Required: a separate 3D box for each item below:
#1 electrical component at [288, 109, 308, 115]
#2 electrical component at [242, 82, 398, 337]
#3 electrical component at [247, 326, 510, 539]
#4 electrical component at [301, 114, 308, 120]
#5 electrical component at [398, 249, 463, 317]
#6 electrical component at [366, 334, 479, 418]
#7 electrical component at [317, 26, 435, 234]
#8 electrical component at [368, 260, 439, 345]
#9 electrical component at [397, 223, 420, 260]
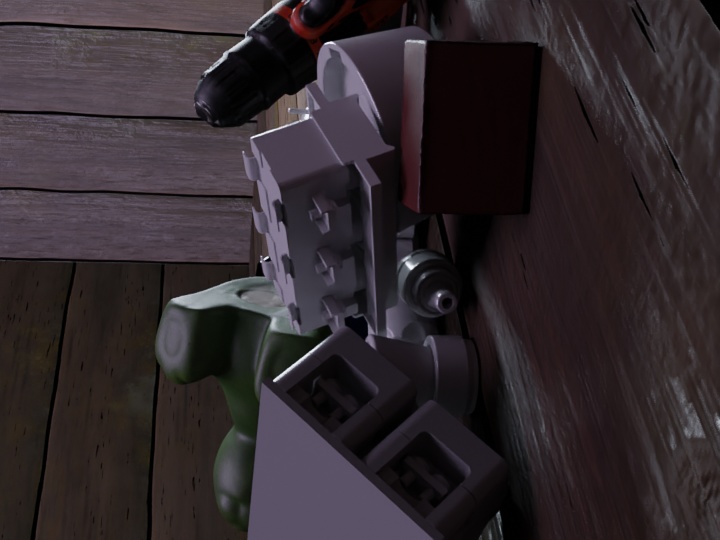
[{"bbox_3d":[-0.025,-0.127,0.928,0.052,0.074,0.138,119,151,-73],"label":"electrical component"},{"bbox_3d":[-0.018,-0.023,0.561,0.121,0.063,0.078,86,159,-51],"label":"electrical component"},{"bbox_3d":[0.003,0.124,0.547,0.105,0.060,0.186,39,146,21],"label":"electrical component"},{"bbox_3d":[-0.034,-0.134,1.062,0.047,0.055,0.055,-92,8,-47],"label":"electrical component"},{"bbox_3d":[0.040,0.010,0.591,0.061,0.035,0.035,-125,37,-73],"label":"electrical component"},{"bbox_3d":[0.031,0.057,0.572,0.045,0.055,0.045,-179,90,-82],"label":"electrical component"},{"bbox_3d":[0.025,-0.079,0.582,0.108,0.060,0.108,159,90,-77],"label":"electrical component"},{"bbox_3d":[0.026,0.024,0.661,0.043,0.043,0.062,104,166,-57],"label":"electrical component"},{"bbox_3d":[0.009,-0.056,0.725,0.089,0.062,0.150,-113,26,-71],"label":"electrical component"}]
